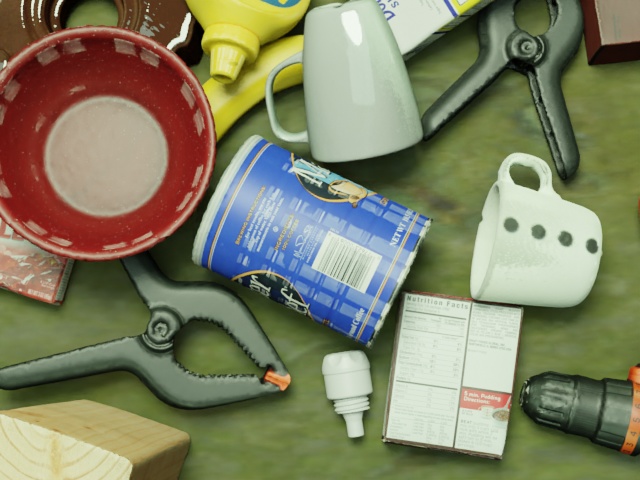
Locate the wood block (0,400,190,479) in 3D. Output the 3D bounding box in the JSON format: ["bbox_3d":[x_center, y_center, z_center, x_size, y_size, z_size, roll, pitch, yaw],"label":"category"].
[{"bbox_3d":[-0.153,0.162,0.693,0.090,0.206,0.091,18,84,4],"label":"wood block"}]

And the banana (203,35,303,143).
[{"bbox_3d":[-0.056,-0.100,0.801,0.198,0.037,0.069,-31,83,-1],"label":"banana"}]

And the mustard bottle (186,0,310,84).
[{"bbox_3d":[-0.050,-0.203,0.778,0.096,0.058,0.191,20,72,-23],"label":"mustard bottle"}]

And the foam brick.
[{"bbox_3d":[0.223,-0.176,0.790,0.053,0.051,0.078,-6,84,3],"label":"foam brick"}]

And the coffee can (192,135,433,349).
[{"bbox_3d":[-0.005,0.001,0.755,0.140,0.103,0.103,26,86,5],"label":"coffee can"}]

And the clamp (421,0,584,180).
[{"bbox_3d":[0.159,-0.130,0.795,0.120,0.039,0.171,25,87,-4],"label":"clamp"}]

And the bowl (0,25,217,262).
[{"bbox_3d":[-0.151,-0.063,0.739,0.162,0.055,0.162,0,84,-4],"label":"bowl"}]

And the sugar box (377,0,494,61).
[{"bbox_3d":[0.101,-0.212,0.763,0.176,0.048,0.093,-31,87,30],"label":"sugar box"}]

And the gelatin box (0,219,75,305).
[{"bbox_3d":[-0.228,0.002,0.801,0.089,0.030,0.073,16,84,3],"label":"gelatin box"}]

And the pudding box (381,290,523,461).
[{"bbox_3d":[0.095,0.097,0.773,0.090,0.039,0.113,8,81,5],"label":"pudding box"}]

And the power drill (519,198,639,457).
[{"bbox_3d":[0.248,0.063,0.762,0.184,0.057,0.187,12,87,6],"label":"power drill"}]

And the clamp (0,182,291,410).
[{"bbox_3d":[-0.117,0.054,0.776,0.210,0.036,0.164,17,85,-5],"label":"clamp"}]
